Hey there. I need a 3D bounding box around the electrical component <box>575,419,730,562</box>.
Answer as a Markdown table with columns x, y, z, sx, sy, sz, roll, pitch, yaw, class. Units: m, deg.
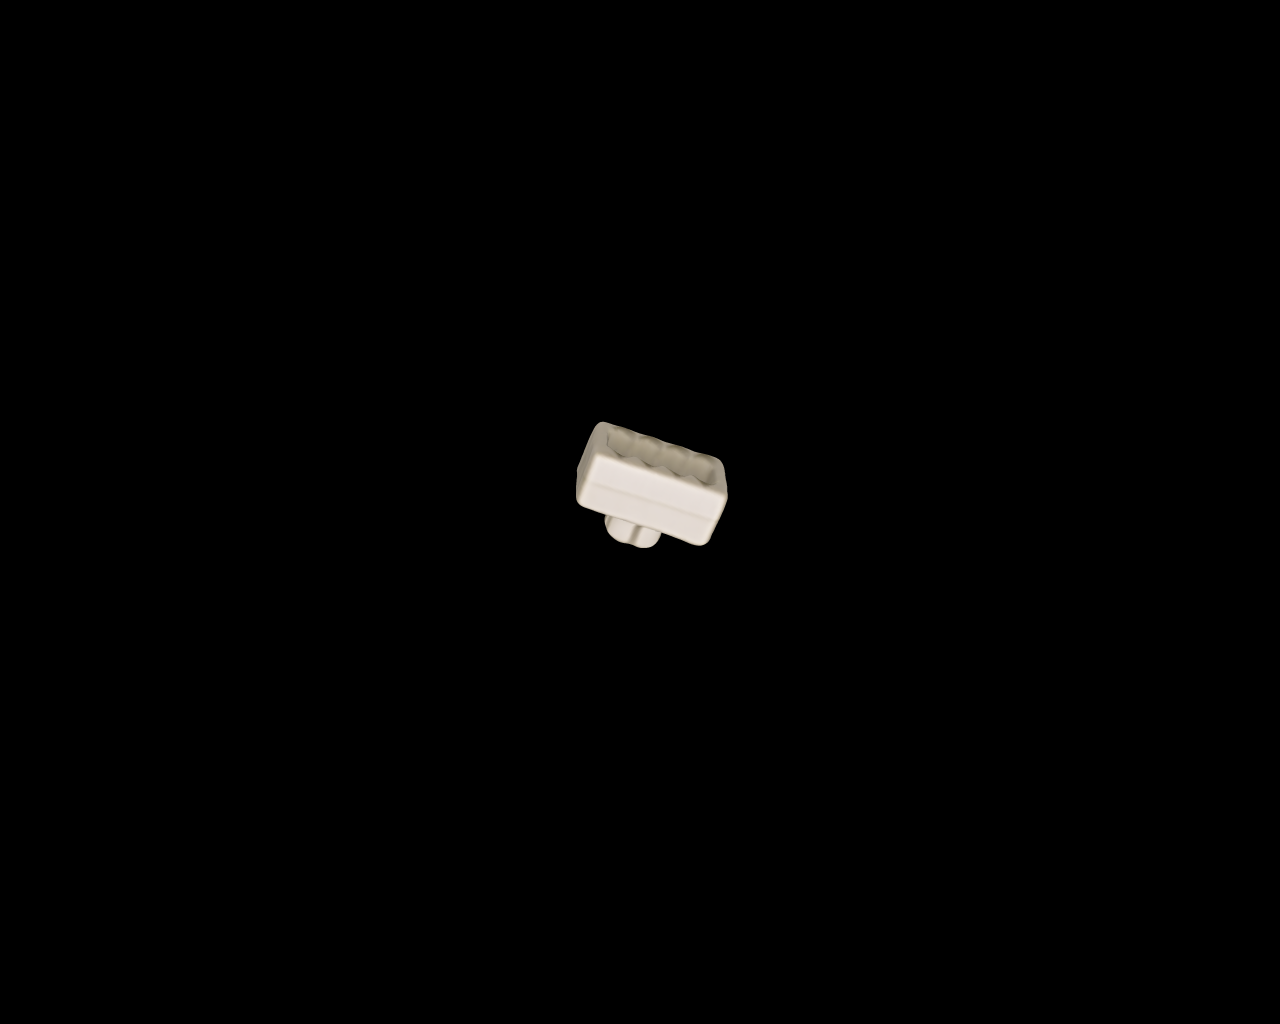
| x | y | z | sx | sy | sz | roll | pitch | yaw | class |
| --- | --- | --- | --- | --- | --- | --- | --- | --- | --- |
| 0.001 | -0.003 | 0.650 | 0.083 | 0.075 | 0.047 | 18 | 29 | -10 | electrical component |
